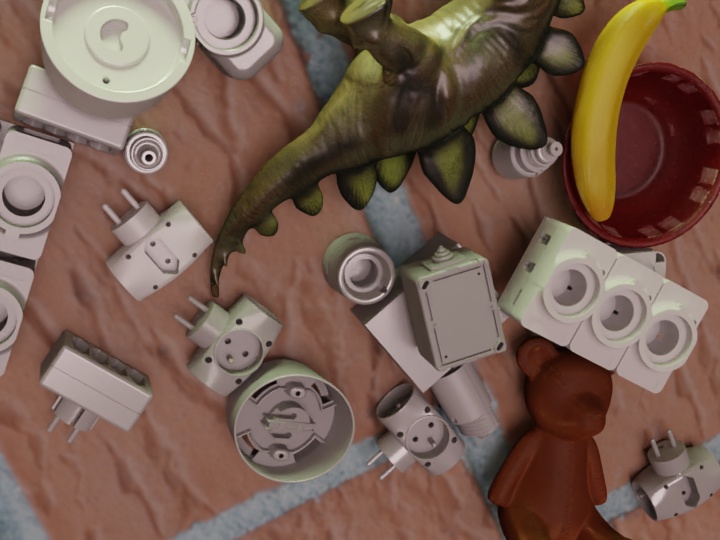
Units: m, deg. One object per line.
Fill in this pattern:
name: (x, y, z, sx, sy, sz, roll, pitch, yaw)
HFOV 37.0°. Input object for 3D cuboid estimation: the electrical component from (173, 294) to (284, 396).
electrical component: (-0.118, 0.052, 0.895, 0.079, 0.044, 0.077, 39, 91, -20)

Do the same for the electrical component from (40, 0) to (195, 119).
electrical component: (-0.180, -0.163, 0.783, 0.108, 0.060, 0.108, 5, 77, -20)

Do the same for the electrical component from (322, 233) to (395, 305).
electrical component: (0.000, 0.000, 0.913, 0.055, 0.047, 0.055, -3, 103, -14)

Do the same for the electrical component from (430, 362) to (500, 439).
electrical component: (0.095, 0.118, 0.968, 0.043, 0.043, 0.081, -31, 109, -6)

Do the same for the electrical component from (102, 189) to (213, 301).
electrical component: (-0.172, -0.029, 0.862, 0.077, 0.043, 0.079, -40, 110, -4)

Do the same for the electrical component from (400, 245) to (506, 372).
electrical component: (0.072, 0.024, 0.875, 0.062, 0.061, 0.096, -17, 106, -11)

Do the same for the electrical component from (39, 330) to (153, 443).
electrical component: (-0.225, 0.106, 0.877, 0.083, 0.047, 0.075, 33, 93, -20)

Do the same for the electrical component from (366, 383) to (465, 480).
electrical component: (0.041, 0.154, 0.961, 0.079, 0.044, 0.077, -42, 110, -2)

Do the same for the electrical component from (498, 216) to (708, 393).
electrical component: (0.206, 0.031, 0.906, 0.150, 0.062, 0.089, 27, 95, -19)

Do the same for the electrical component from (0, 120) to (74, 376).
electrical component: (-0.298, -0.022, 0.821, 0.105, 0.060, 0.186, 17, 98, -18)

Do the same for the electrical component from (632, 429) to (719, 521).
electrical component: (0.302, 0.191, 1.041, 0.077, 0.043, 0.079, -26, 108, -8)

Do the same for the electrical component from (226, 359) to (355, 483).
electrical component: (-0.062, 0.127, 0.914, 0.099, 0.064, 0.099, -9, 113, -22)

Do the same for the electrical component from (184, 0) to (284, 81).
electrical component: (-0.107, -0.195, 0.832, 0.054, 0.059, 0.095, -44, 109, -2)

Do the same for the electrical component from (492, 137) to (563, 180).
electrical component: (0.145, -0.099, 0.917, 0.040, 0.078, 0.040, 0, 90, -24)

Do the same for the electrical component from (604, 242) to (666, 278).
electrical component: (0.211, 0.017, 0.969, 0.113, 0.057, 0.078, -4, 104, -14)

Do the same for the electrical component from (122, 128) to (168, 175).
electrical component: (-0.167, -0.091, 0.839, 0.035, 0.061, 0.035, -3, 104, -14)

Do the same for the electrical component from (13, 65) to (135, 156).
electrical component: (-0.213, -0.139, 0.825, 0.083, 0.047, 0.075, 19, 84, -18)
